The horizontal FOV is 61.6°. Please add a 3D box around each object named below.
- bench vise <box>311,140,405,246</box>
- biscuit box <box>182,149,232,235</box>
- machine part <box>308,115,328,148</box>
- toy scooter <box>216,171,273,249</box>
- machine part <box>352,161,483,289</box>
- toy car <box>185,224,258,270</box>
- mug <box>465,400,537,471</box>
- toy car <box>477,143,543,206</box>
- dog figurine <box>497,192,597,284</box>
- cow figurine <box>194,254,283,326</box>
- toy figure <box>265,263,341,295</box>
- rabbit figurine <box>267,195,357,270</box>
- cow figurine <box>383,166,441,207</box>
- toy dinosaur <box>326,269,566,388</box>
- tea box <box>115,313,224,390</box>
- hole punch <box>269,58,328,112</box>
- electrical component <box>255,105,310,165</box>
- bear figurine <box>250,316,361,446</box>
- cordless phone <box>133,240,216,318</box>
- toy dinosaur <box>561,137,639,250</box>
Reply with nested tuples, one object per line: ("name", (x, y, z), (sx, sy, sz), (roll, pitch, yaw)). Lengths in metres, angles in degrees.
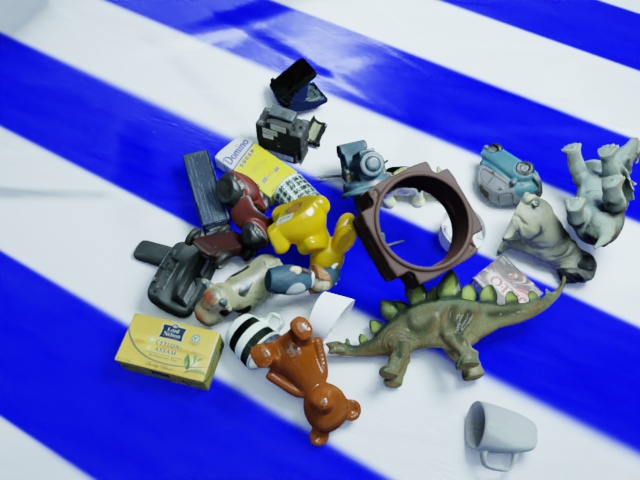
("bench vise", (0.093, -0.092, 1.134), (0.129, 0.224, 0.240), (-14, 93, -20))
("biscuit box", (-0.249, -0.105, 1.178), (0.063, 0.059, 0.203), (-16, 62, -9))
("machine part", (-0.056, -0.270, 1.294), (0.139, 0.039, 0.084), (16, 69, 6))
("toy scooter", (-0.133, -0.064, 1.125), (0.135, 0.075, 0.184), (-6, 62, -51))
("machine part", (0.179, -0.027, 0.992), (0.201, 0.087, 0.201), (-27, 84, -15))
("toy car", (-0.192, 0.014, 1.046), (0.089, 0.202, 0.053), (40, 103, 7))
("mug", (0.316, 0.338, 0.922), (0.107, 0.080, 0.109), (11, 55, -5))
("toy car", (0.405, -0.134, 1.191), (0.103, 0.109, 0.162), (-43, 59, -3))
("dog figurine", (0.476, -0.003, 1.079), (0.191, 0.172, 0.121), (25, 73, 21))
("cow figurine", (-0.151, 0.096, 1.025), (0.195, 0.127, 0.086), (-34, 63, -22))
("toy figure", (-0.028, 0.075, 1.017), (0.154, 0.064, 0.058), (1, 77, -26))
("rabbit figurine", (-0.002, -0.003, 1.073), (0.162, 0.173, 0.122), (-25, 22, 8))
("cow figurine", (0.217, -0.127, 1.183), (0.167, 0.098, 0.068), (-2, 53, -3))
("toy dinosaur", (0.243, 0.157, 1.003), (0.472, 0.105, 0.198), (-7, 59, 0))
("tea box", (-0.274, 0.206, 0.991), (0.170, 0.068, 0.098), (10, 61, 6))
("hole punch", (-0.052, -0.366, 1.320), (0.116, 0.092, 0.142), (-34, 47, 5))
("electrical component", (-0.083, -0.242, 1.220), (0.115, 0.134, 0.058), (18, 62, 6))
("bear figurine", (-0.020, 0.248, 0.930), (0.120, 0.131, 0.196), (-31, 71, -7))
("cordless phone", (-0.315, 0.064, 1.079), (0.184, 0.088, 0.146), (13, 60, 19))
("toy dinosaur", (0.566, -0.068, 1.086), (0.131, 0.192, 0.405), (-8, 41, 40))
